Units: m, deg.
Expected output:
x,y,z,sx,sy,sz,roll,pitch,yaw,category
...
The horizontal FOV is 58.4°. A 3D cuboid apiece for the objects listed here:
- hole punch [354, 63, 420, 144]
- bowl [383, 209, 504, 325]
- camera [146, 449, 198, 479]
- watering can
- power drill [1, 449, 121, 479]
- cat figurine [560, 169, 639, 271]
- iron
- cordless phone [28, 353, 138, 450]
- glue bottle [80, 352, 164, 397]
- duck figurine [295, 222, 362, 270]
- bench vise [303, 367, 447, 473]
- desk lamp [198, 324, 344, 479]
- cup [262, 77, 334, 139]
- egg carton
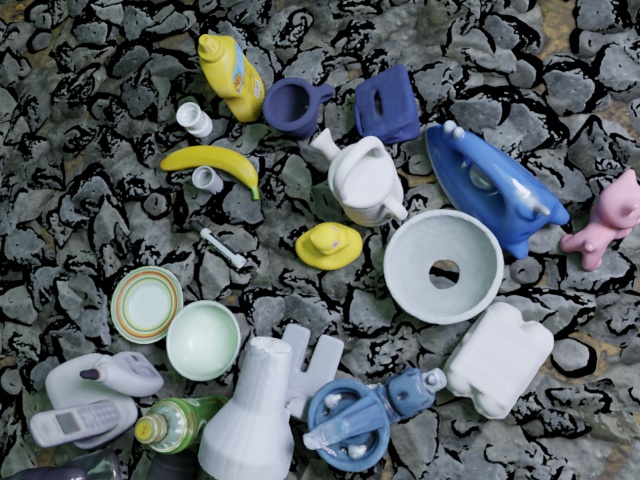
x,y,z,sx,sy,sz,roll,pitch,yaw,category
0.103,-0.208,0.909,0.101,0.091,0.108,-12,74,10,hole punch
0.180,0.043,0.840,0.167,0.075,0.167,-3,76,13,bowl
-0.218,0.384,0.839,0.143,0.101,0.137,14,81,16,camera
0.056,-0.093,0.839,0.172,0.194,0.101,21,82,17,watering can
-0.386,0.359,0.828,0.229,0.209,0.075,-20,73,8,power drill
0.397,-0.028,0.783,0.067,0.118,0.128,40,88,19,cat figurine
0.236,-0.100,0.826,0.118,0.142,0.258,-42,71,1,iron
-0.375,0.245,0.865,0.094,0.185,0.147,-41,71,1,cordless phone
-0.306,0.202,0.865,0.037,0.173,0.078,-46,71,0,glue bottle
0.008,0.003,0.884,0.104,0.086,0.077,-6,76,12,duck figurine
0.058,0.217,0.751,0.207,0.220,0.121,-46,71,0,bench vise
-0.064,0.214,0.784,0.117,0.214,0.203,15,81,16,desk lamp
-0.026,-0.211,0.938,0.117,0.095,0.091,-22,73,8,cup
0.245,0.166,0.799,0.107,0.069,0.150,34,86,18,egg carton
